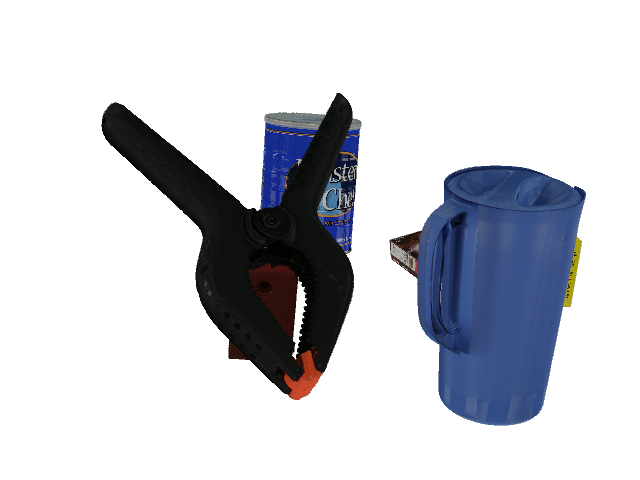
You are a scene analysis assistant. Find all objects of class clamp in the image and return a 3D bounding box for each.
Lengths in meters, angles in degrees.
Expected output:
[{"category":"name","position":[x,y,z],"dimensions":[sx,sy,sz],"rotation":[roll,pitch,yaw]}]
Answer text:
[{"category":"clamp","position":[-0.044,-0.006,0.640],"dimensions":[0.164,0.210,0.036],"rotation":[0,-31,-17]}]

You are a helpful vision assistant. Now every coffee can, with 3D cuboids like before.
[{"category":"coffee can","position":[-0.012,-0.061,1.140],"dimensions":[0.103,0.140,0.103],"rotation":[4,12,-1]}]

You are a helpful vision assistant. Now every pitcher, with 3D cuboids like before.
[{"category":"pitcher","position":[0.170,0.057,1.048],"dimensions":[0.149,0.243,0.145],"rotation":[6,22,8]}]

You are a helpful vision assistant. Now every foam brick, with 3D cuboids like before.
[{"category":"foam brick","position":[-0.046,0.053,0.869],"dimensions":[0.053,0.078,0.051],"rotation":[4,16,0]}]

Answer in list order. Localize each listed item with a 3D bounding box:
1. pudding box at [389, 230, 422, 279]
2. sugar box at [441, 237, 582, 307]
[{"category":"pudding box","position":[0.174,0.016,1.599],"dimensions":[0.113,0.039,0.090],"rotation":[-18,27,-20]},{"category":"sugar box","position":[0.226,0.034,1.314],"dimensions":[0.176,0.093,0.048],"rotation":[-1,21,-11]}]
